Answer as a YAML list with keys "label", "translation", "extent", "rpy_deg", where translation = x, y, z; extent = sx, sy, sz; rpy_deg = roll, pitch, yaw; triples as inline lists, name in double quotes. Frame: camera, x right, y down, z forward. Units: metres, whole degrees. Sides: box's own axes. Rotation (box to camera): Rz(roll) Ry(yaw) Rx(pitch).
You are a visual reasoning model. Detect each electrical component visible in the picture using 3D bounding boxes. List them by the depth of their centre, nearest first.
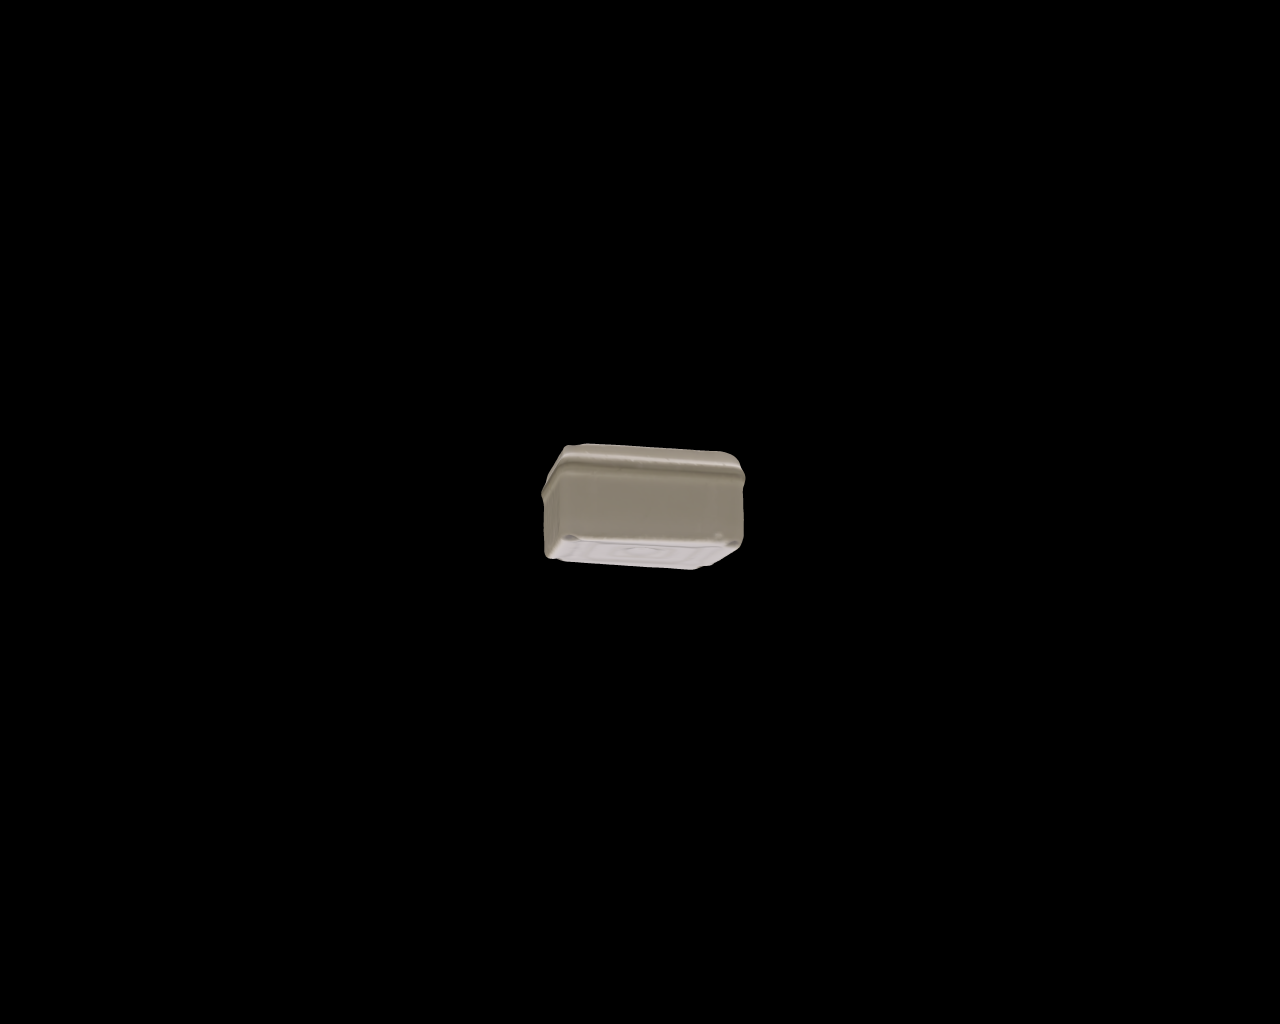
- label: "electrical component"
  translation: [0.001, -0.003, 0.650]
  extent: [0.113, 0.057, 0.078]
  rpy_deg: [4, -15, -14]
